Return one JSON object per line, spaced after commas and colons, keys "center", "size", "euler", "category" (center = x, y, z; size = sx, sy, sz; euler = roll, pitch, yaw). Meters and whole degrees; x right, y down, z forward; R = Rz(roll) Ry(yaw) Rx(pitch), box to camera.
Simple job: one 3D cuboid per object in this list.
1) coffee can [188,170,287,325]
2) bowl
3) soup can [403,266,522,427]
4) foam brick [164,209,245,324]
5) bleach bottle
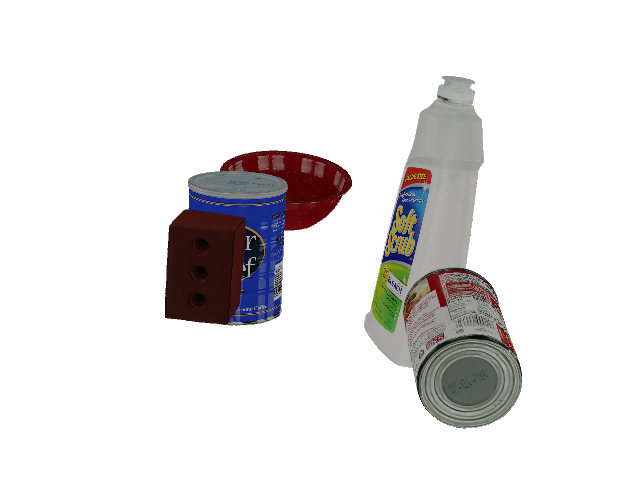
{"center": [-0.088, 0.006, 1.118], "size": [0.103, 0.140, 0.103], "euler": [3, 15, -1], "category": "coffee can"}
{"center": [-0.044, -0.056, 1.303], "size": [0.162, 0.055, 0.162], "euler": [5, 26, -3], "category": "bowl"}
{"center": [0.093, 0.069, 0.708], "size": [0.068, 0.068, 0.102], "euler": [0, 23, 0], "category": "soup can"}
{"center": [-0.091, 0.020, 0.847], "size": [0.053, 0.078, 0.051], "euler": [6, 14, 6], "category": "foam brick"}
{"center": [0.096, -0.020, 0.938], "size": [0.068, 0.251, 0.103], "euler": [2, 19, -17], "category": "bleach bottle"}
